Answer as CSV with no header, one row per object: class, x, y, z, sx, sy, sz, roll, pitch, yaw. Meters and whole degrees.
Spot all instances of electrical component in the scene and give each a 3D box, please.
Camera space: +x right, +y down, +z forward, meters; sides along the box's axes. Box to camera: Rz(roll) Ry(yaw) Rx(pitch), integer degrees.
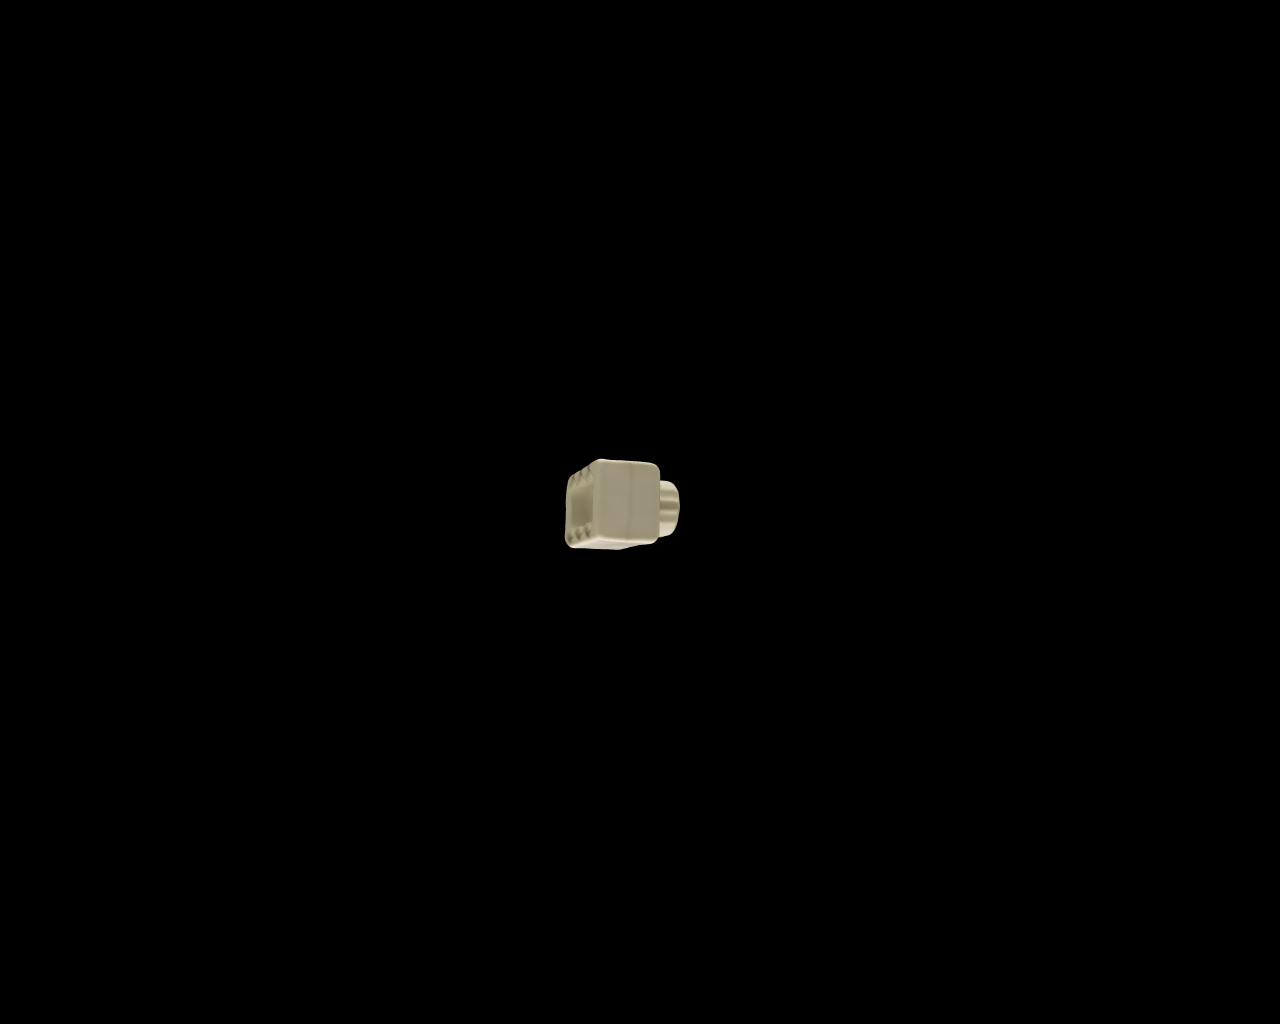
electrical component,0.001,-0.003,0.650,0.077,0.047,0.065,2,-7,-19
